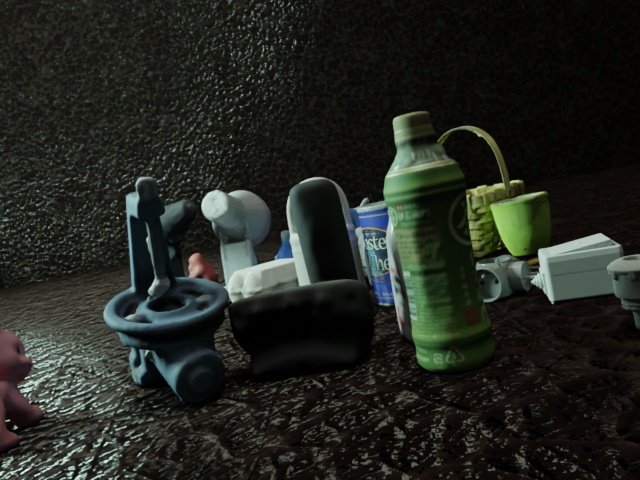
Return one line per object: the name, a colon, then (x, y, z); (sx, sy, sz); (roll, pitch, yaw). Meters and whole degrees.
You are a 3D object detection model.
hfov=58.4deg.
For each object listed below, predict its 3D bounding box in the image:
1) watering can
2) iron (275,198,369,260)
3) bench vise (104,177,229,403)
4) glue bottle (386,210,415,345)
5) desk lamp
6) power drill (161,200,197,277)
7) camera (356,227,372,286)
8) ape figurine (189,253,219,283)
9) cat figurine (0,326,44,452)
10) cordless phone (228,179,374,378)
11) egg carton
watering can: (0.006, 0.003, 0.857); (0.101, 0.194, 0.173); (-12, 5, -6)
iron: (0.008, 0.009, 1.113); (0.259, 0.141, 0.118); (-14, 5, -23)
bench vise: (-0.183, 0.051, 0.597); (0.206, 0.220, 0.122); (-7, 7, 42)
glue bottle: (0.091, 0.019, 0.590); (0.037, 0.173, 0.078); (-13, 5, -11)
desk lamp: (-0.164, 0.006, 1.122); (0.117, 0.213, 0.203); (-11, 5, 10)
power drill: (-0.289, 0.033, 1.143); (0.076, 0.208, 0.228); (-16, 7, -41)
camera: (0.090, 0.021, 1.011); (0.136, 0.101, 0.144); (-8, 6, 35)
ape figurine: (-0.273, 0.075, 1.308); (0.076, 0.092, 0.078); (-9, 6, 32)
cat figurine: (-0.325, 0.136, 0.561); (0.067, 0.118, 0.127); (-12, 5, -9)
cordless phone: (-0.026, 0.037, 0.591); (0.147, 0.185, 0.094); (-11, 5, 5)
egg carton: (-0.079, 0.075, 0.978); (0.151, 0.069, 0.107); (-16, 6, -39)
